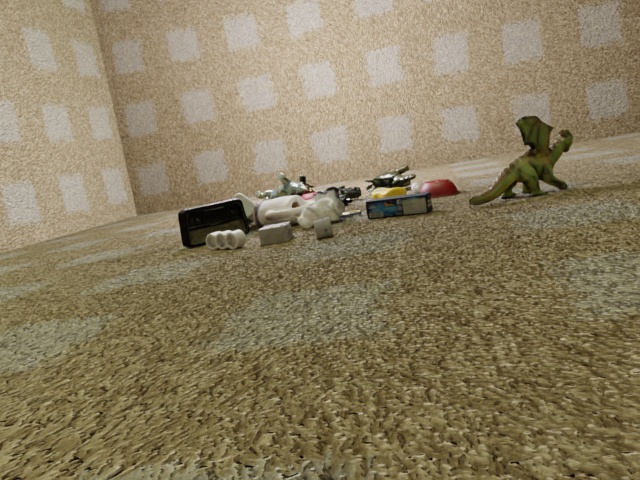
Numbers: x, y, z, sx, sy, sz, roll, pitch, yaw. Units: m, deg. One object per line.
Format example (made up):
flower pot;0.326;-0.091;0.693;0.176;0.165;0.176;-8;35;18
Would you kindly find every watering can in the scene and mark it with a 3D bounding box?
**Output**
watering can;-0.106;-0.114;1.895;0.223;0.103;0.351;-8;9;23

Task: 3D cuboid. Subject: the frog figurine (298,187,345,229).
frog figurine;0.005;-0.086;1.717;0.137;0.120;0.163;5;51;32

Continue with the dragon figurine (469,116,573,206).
dragon figurine;0.607;-0.245;1.528;0.412;0.241;0.123;-12;12;-24
